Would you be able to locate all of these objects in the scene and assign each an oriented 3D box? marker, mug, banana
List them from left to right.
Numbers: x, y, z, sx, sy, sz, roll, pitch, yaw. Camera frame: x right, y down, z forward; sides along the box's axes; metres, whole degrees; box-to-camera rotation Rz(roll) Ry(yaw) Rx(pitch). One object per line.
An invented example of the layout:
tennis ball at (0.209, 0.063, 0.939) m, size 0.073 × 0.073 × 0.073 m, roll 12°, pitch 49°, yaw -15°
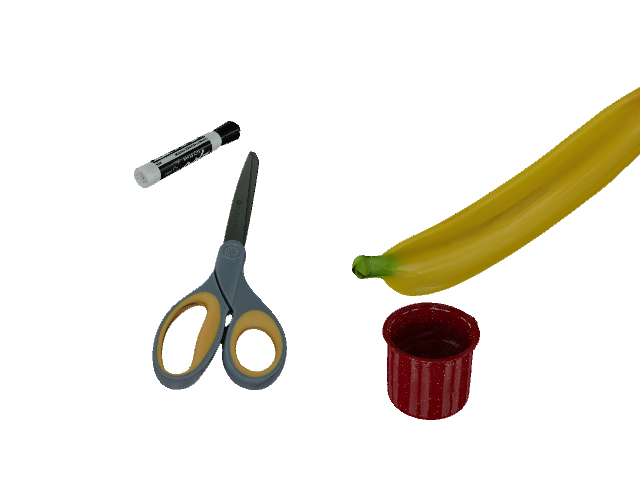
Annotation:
marker at (-0.116, -0.079, 0.959) m, size 0.020 × 0.020 × 0.120 m, roll 0°, pitch 26°, yaw 45°
mug at (0.114, 0.115, 1.049) m, size 0.093 × 0.081 × 0.117 m, roll 26°, pitch 42°, yaw 35°
banana at (0.110, -0.020, 0.582) m, size 0.198 × 0.037 × 0.069 m, roll -32°, pitch -13°, yaw -1°

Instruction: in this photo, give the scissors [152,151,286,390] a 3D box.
scissors at (-0.047, 0.023, 0.738) m, size 0.096 × 0.201 × 0.016 m, roll 21°, pitch -35°, yaw 10°
